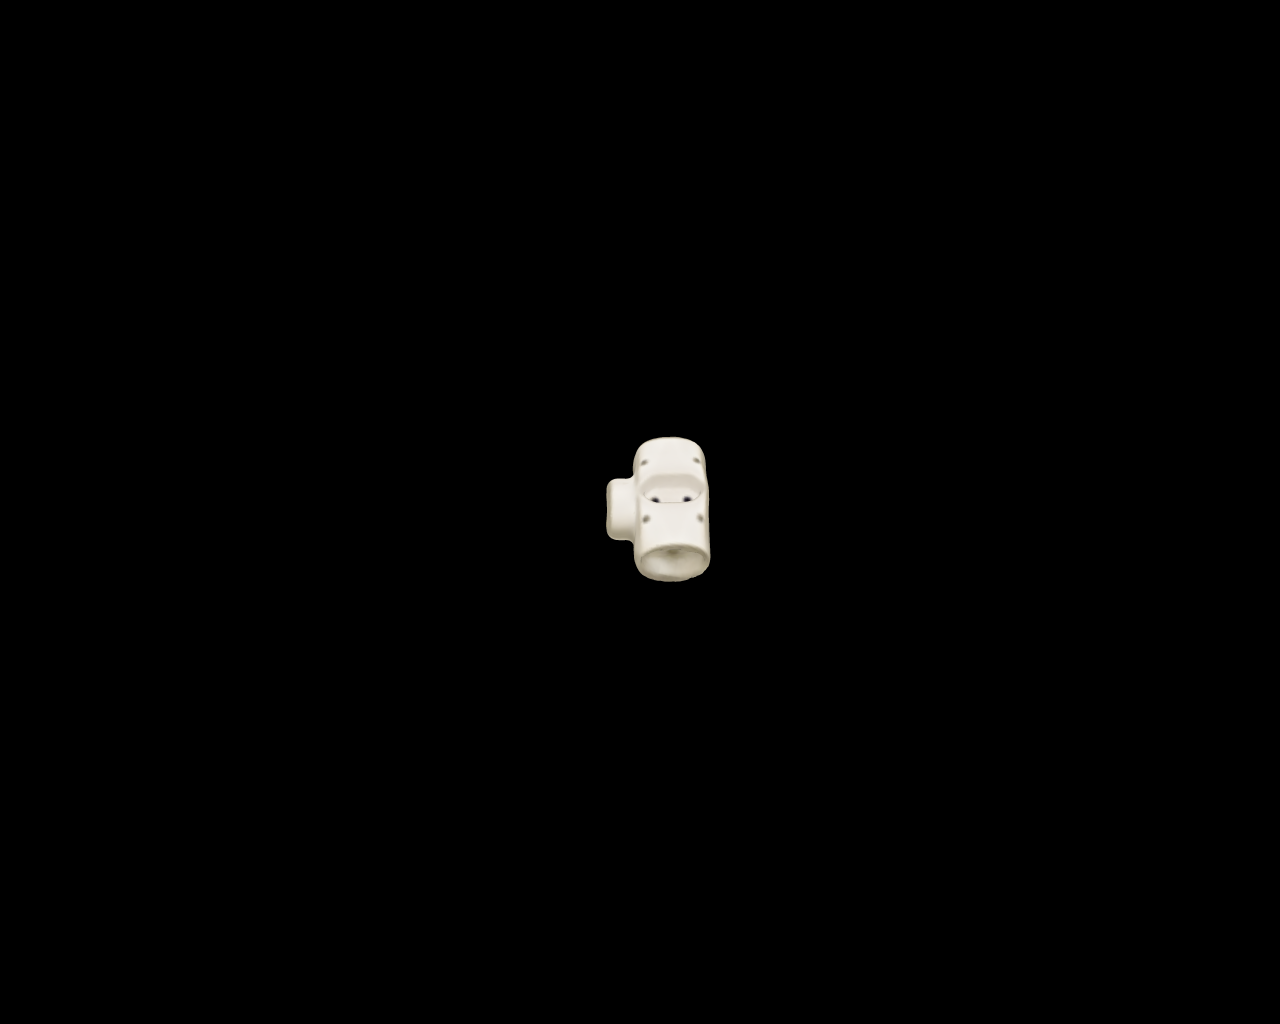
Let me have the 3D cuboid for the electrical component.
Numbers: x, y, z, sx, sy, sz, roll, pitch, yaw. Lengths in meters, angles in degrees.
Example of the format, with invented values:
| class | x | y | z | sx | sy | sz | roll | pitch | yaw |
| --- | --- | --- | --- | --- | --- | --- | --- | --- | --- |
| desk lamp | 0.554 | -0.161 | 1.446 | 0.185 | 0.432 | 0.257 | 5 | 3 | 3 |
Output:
| class | x | y | z | sx | sy | sz | roll | pitch | yaw |
| --- | --- | --- | --- | --- | --- | --- | --- | --- | --- |
| electrical component | 0.001 | -0.003 | 0.650 | 0.079 | 0.077 | 0.043 | 0 | -32 | 0 |
